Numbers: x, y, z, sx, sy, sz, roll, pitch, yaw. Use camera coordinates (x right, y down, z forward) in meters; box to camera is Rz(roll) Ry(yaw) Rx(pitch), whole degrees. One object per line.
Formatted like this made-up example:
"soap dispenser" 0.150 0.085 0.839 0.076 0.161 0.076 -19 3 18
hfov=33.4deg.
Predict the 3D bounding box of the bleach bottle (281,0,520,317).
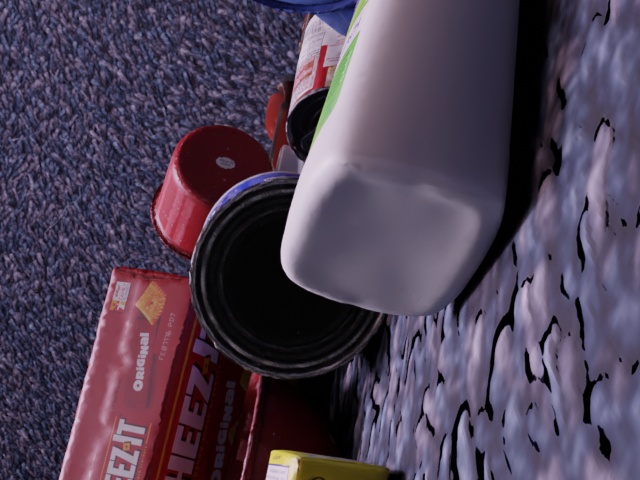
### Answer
"bleach bottle" 0.046 -0.103 0.419 0.103 0.068 0.250 112 172 -60

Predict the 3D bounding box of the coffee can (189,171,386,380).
"coffee can" -0.019 0.014 0.601 0.140 0.102 0.103 -131 54 -84

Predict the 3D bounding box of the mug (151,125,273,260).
"mug" -0.081 -0.029 0.862 0.117 0.093 0.082 67 154 22

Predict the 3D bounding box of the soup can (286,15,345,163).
"soup can" 0.018 -0.097 0.665 0.102 0.068 0.069 -81 6 -45

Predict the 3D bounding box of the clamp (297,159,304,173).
"clamp" -0.005 0.001 0.766 0.120 0.039 0.171 54 -141 -72

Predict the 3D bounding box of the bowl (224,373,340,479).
"bowl" -0.026 0.150 0.597 0.162 0.055 0.162 -168 91 -85

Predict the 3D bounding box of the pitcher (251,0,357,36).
"pitcher" 0.020 -0.248 0.632 0.149 0.145 0.242 116 179 -54

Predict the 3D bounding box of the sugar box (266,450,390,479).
"sugar box" -0.012 0.178 0.440 0.093 0.048 0.176 126 153 -77

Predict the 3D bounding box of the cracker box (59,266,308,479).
"cracker box" -0.084 0.128 0.744 0.213 0.072 0.164 43 -124 -64
